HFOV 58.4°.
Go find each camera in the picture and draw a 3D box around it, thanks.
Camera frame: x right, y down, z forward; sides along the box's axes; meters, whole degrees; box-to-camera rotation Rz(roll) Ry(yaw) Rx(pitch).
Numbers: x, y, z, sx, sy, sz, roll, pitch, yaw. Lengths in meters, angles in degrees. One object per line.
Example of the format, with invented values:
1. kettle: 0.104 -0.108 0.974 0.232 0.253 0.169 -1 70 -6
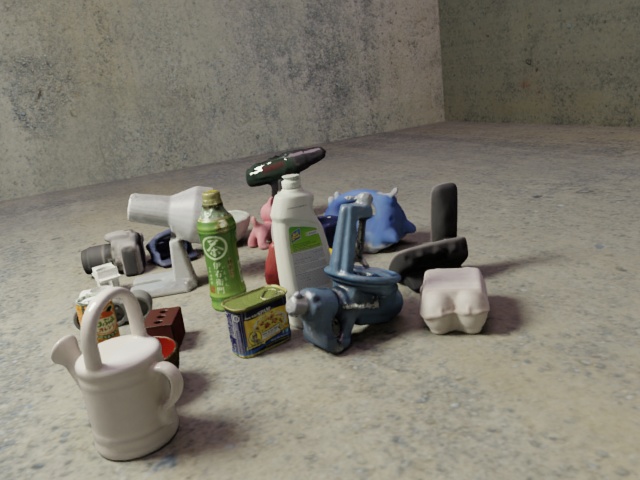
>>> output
1. camera: -0.494 0.028 1.374 0.137 0.101 0.143 -10 17 -11

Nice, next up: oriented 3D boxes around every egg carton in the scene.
1. egg carton: 0.212 0.093 0.911 0.107 0.069 0.150 -3 17 12

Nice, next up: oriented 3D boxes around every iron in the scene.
1. iron: 0.088 -0.057 1.343 0.257 0.141 0.119 5 21 37

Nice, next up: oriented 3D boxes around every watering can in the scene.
1. watering can: -0.243 0.151 0.681 0.172 0.194 0.101 -6 16 3

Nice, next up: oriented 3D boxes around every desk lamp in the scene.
1. desk lamp: -0.307 -0.001 1.192 0.203 0.214 0.117 -10 17 -10

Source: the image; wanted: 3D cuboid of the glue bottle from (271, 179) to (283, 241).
1. glue bottle: -0.084 -0.061 1.372 0.078 0.173 0.037 -8 16 -4

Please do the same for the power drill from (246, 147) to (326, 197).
1. power drill: -0.086 -0.146 1.602 0.229 0.208 0.075 -7 16 1

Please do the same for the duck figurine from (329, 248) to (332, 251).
1. duck figurine: 0.011 0.056 1.091 0.078 0.086 0.104 -21 21 -39

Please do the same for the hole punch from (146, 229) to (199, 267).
1. hole punch: -0.367 0.009 1.402 0.109 0.091 0.100 -19 20 -36

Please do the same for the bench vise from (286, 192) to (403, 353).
1. bench vise: 0.045 0.048 0.865 0.121 0.220 0.208 4 20 34

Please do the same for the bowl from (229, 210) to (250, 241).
1. bowl: -0.258 -0.022 1.490 0.167 0.075 0.167 -6 16 2

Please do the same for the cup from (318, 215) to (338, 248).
1. cup: 0.011 0.004 1.250 0.091 0.095 0.117 -6 16 3

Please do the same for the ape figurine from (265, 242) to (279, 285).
1. ape figurine: -0.080 0.047 1.151 0.076 0.092 0.077 -19 20 -34

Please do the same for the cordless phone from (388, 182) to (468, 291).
1. cordless phone: 0.198 -0.010 1.060 0.148 0.185 0.094 -13 17 -19

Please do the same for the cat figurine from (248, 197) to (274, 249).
1. cat figurine: -0.132 -0.050 1.454 0.067 0.118 0.128 5 20 35
